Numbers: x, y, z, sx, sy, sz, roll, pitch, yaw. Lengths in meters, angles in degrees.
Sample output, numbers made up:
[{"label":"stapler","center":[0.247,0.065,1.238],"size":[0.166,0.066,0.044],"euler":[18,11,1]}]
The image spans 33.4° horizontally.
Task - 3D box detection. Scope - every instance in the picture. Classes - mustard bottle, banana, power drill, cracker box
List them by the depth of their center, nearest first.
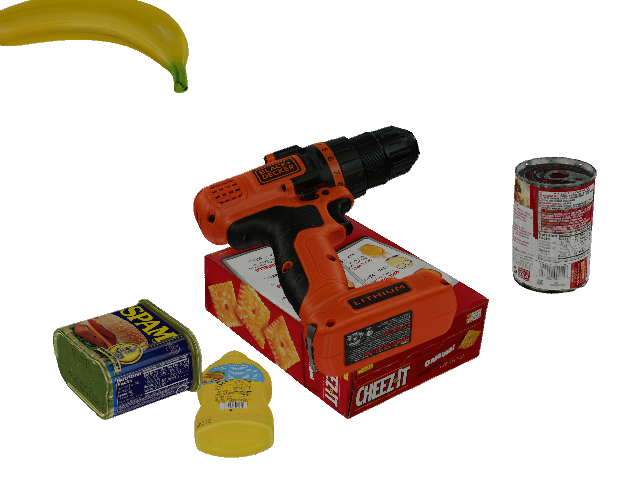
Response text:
[{"label":"power drill","center":[0.021,-0.001,0.773],"size":[0.184,0.057,0.188],"euler":[-22,48,-14]},{"label":"banana","center":[-0.183,-0.170,0.861],"size":[0.198,0.069,0.037],"euler":[14,-39,18]},{"label":"cracker box","center":[0.019,0.060,0.980],"size":[0.163,0.072,0.214],"euler":[-20,36,-34]},{"label":"mustard bottle","center":[-0.110,0.197,1.360],"size":[0.096,0.058,0.191],"euler":[-4,26,-3]}]

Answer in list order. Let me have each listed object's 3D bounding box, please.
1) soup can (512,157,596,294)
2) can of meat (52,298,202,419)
[{"label":"soup can","center":[0.201,-0.013,0.923],"size":[0.068,0.102,0.068],"euler":[-3,24,1]},{"label":"can of meat","center":[-0.159,0.096,0.870],"size":[0.083,0.057,0.102],"euler":[-17,28,-34]}]
